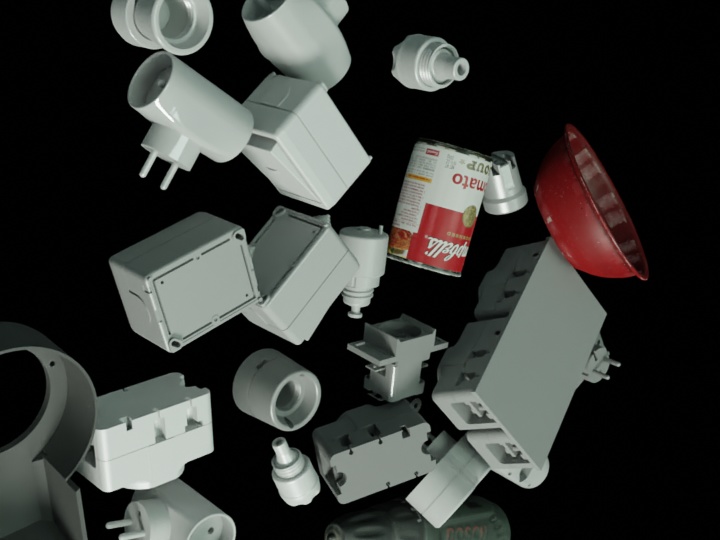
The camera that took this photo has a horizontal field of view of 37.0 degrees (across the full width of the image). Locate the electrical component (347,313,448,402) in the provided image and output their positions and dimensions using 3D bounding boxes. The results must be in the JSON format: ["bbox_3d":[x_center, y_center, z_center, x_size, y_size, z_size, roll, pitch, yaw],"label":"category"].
[{"bbox_3d":[0.032,0.077,0.927,0.081,0.042,0.063,-11,114,-39],"label":"electrical component"}]

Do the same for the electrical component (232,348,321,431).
[{"bbox_3d":[-0.064,0.095,0.841,0.055,0.047,0.055,-17,116,-38],"label":"electrical component"}]

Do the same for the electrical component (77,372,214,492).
[{"bbox_3d":[-0.154,0.117,0.763,0.089,0.050,0.055,-17,114,-38],"label":"electrical component"}]

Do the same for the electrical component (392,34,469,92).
[{"bbox_3d":[0.058,-0.162,0.850,0.043,0.062,0.043,-17,116,-38],"label":"electrical component"}]

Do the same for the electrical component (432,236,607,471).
[{"bbox_3d":[0.145,0.075,0.976,0.105,0.060,0.186,50,52,-25],"label":"electrical component"}]

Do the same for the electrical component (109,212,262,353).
[{"bbox_3d":[-0.117,0.003,0.748,0.096,0.061,0.061,-31,124,-31],"label":"electrical component"}]

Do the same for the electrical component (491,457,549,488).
[{"bbox_3d":[0.161,0.172,1.081,0.077,0.043,0.079,35,81,-44],"label":"electrical component"}]

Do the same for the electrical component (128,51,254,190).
[{"bbox_3d":[-0.121,-0.093,0.722,0.077,0.043,0.079,33,82,-44],"label":"electrical component"}]

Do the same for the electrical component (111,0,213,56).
[{"bbox_3d":[-0.127,-0.162,0.684,0.045,0.055,0.045,-17,116,-39],"label":"electrical component"}]

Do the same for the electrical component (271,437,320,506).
[{"bbox_3d":[-0.057,0.162,0.882,0.035,0.035,0.061,-39,126,-27],"label":"electrical component"}]

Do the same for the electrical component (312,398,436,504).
[{"bbox_3d":[0.010,0.150,0.913,0.089,0.056,0.050,-17,115,-16],"label":"electrical component"}]

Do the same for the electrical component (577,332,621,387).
[{"bbox_3d":[0.226,0.090,1.088,0.066,0.077,0.047,-45,130,-22],"label":"electrical component"}]

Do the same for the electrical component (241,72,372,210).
[{"bbox_3d":[-0.043,-0.087,0.785,0.061,0.062,0.096,-51,132,-17],"label":"electrical component"}]

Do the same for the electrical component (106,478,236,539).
[{"bbox_3d":[-0.144,0.183,0.778,0.079,0.077,0.043,0,105,-42],"label":"electrical component"}]

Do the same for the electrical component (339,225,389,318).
[{"bbox_3d":[0.000,0.000,0.871,0.040,0.040,0.078,-7,109,-41],"label":"electrical component"}]

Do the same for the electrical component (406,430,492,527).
[{"bbox_3d":[0.078,0.172,0.987,0.052,0.074,0.138,-54,168,30],"label":"electrical component"}]

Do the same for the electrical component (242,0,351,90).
[{"bbox_3d":[-0.035,-0.181,0.770,0.079,0.044,0.077,-55,133,-13],"label":"electrical component"}]

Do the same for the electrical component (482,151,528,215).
[{"bbox_3d":[0.126,-0.078,0.961,0.040,0.040,0.046,-34,120,-30],"label":"electrical component"}]

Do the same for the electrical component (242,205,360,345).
[{"bbox_3d":[-0.048,0.001,0.811,0.096,0.062,0.061,-52,133,-16],"label":"electrical component"}]
